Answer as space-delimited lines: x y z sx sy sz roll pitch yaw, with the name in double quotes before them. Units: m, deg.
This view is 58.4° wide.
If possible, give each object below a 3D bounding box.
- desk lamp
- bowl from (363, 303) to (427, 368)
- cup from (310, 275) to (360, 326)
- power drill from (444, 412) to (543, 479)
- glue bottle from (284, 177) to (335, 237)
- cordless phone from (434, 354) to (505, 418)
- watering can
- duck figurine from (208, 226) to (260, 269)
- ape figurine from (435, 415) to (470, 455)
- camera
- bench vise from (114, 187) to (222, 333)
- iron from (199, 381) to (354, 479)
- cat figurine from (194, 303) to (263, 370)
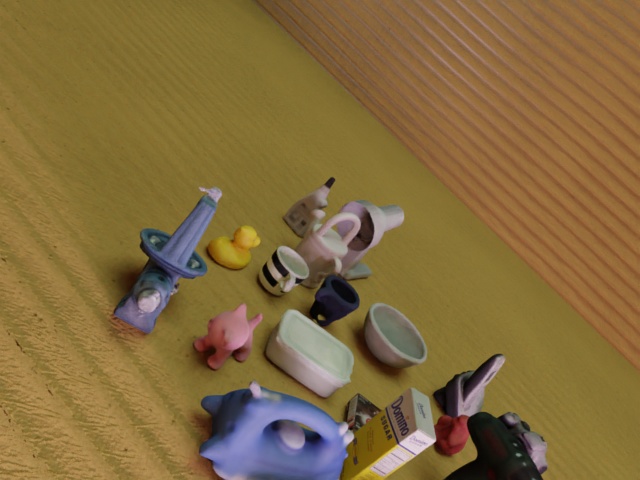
"desk lamp" 0.107 -0.007 1.437 0.117 0.213 0.204 51 26 22
"bowl" 0.154 0.226 1.279 0.168 0.074 0.167 33 25 -17
"cup" 0.015 0.136 1.202 0.118 0.095 0.091 9 39 -50
"power drill" 0.279 0.419 0.969 0.076 0.208 0.229 29 27 -26
"glue bottle" -0.016 -0.092 1.447 0.078 0.173 0.037 49 25 18
"cordless phone" 0.362 0.322 1.288 0.148 0.185 0.094 1 45 -55
"watering can" 0.010 0.004 1.297 0.172 0.194 0.101 51 26 21
"duck figurine" -0.168 0.006 1.163 0.105 0.086 0.077 12 36 -47
"ape figurine" 0.273 0.387 1.159 0.076 0.092 0.078 42 24 2
"camera" 0.423 0.450 1.263 0.137 0.100 0.143 19 32 -40
"bench vise" -0.216 0.030 0.886 0.122 0.219 0.207 25 28 -32
"iron" -0.038 0.280 0.820 0.259 0.141 0.118 28 27 -27
"cat figurine" -0.139 0.148 0.925 0.067 0.117 0.128 49 25 17
